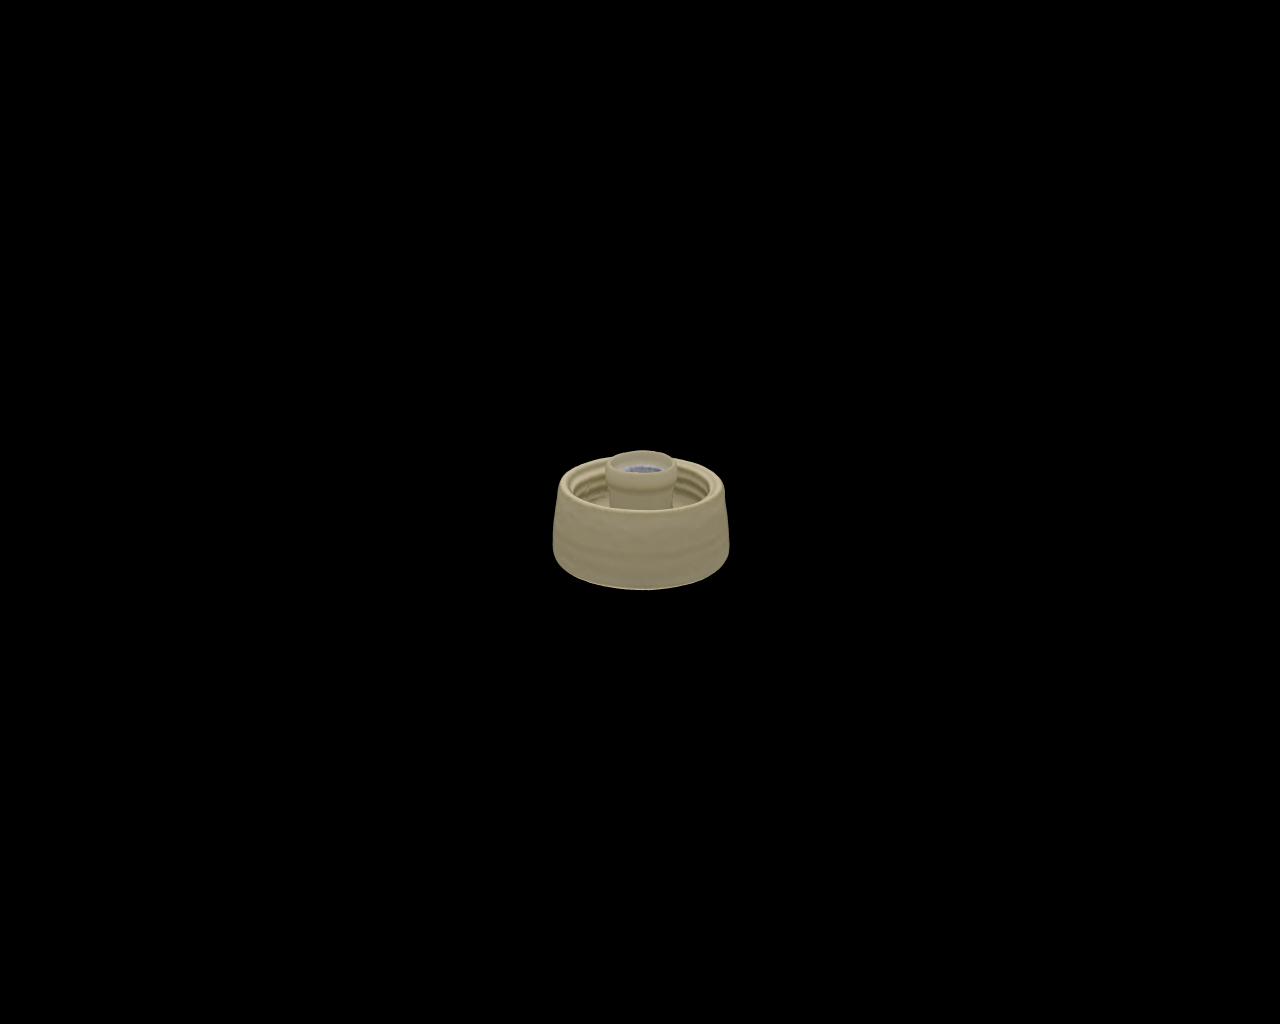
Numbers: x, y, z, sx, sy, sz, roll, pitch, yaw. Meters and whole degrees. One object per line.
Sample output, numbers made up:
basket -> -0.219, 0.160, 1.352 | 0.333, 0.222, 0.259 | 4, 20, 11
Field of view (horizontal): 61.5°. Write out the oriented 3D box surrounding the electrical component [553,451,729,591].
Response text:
electrical component -> 0.001, -0.003, 0.650 | 0.108, 0.060, 0.108 | 0, 22, 0
